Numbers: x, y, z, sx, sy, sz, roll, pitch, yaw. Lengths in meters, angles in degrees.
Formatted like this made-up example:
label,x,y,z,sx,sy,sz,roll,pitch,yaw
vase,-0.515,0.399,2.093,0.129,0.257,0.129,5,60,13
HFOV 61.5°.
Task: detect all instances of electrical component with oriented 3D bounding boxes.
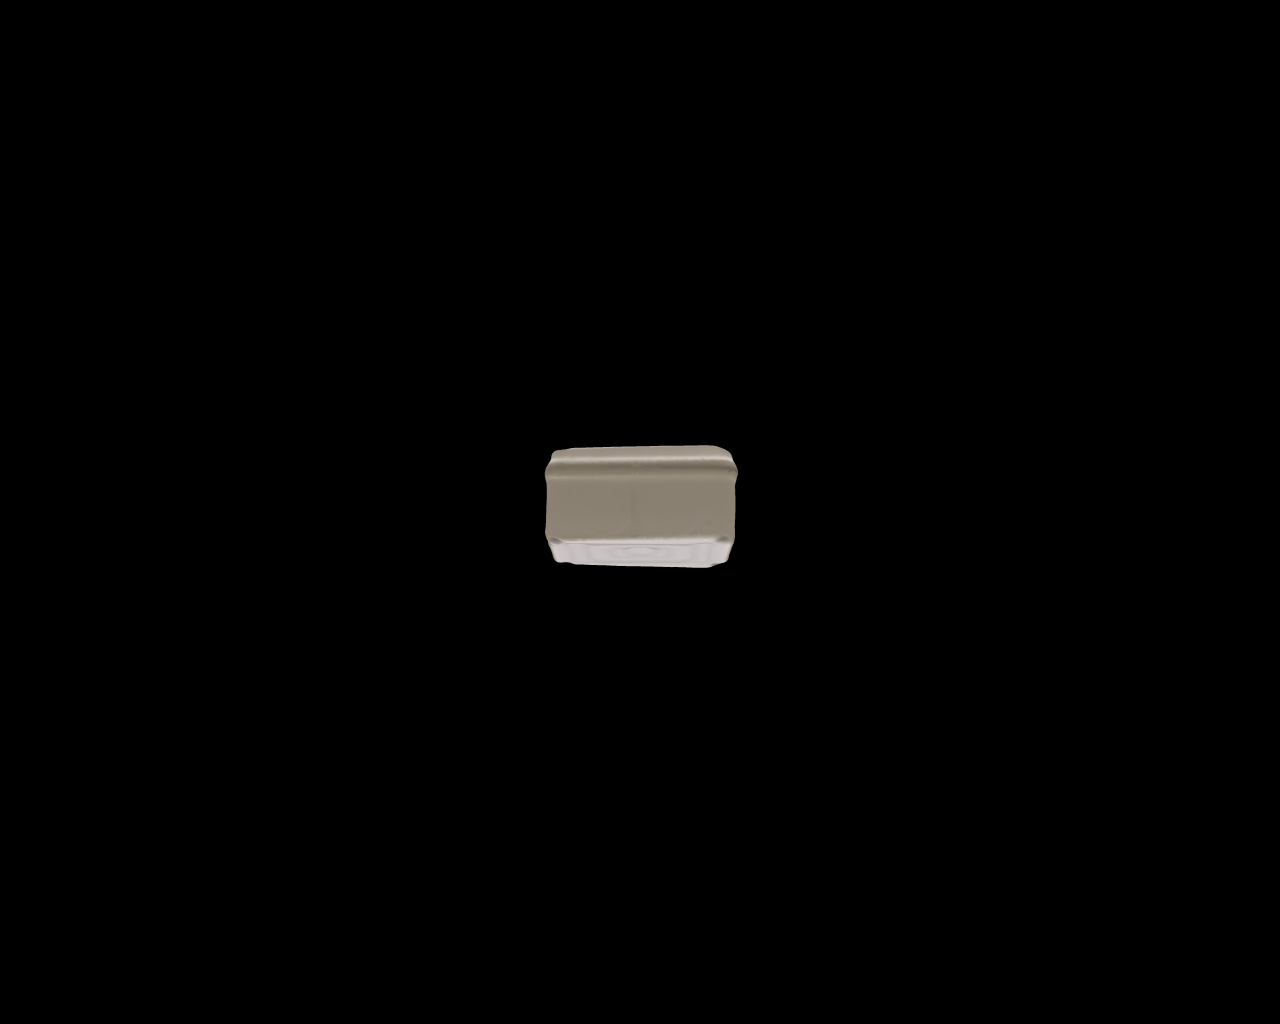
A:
label,x,y,z,sx,sy,sz,roll,pitch,yaw
electrical component,0.001,-0.003,0.650,0.113,0.057,0.078,0,-15,0
